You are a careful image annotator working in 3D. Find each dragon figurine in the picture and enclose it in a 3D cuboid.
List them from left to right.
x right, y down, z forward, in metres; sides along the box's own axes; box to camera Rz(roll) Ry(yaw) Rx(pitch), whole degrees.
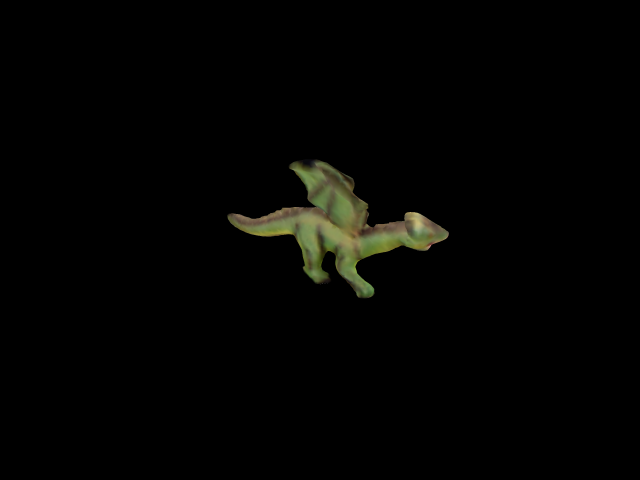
[{"bbox_3d":[0.003,-0.043,0.850,0.412,0.237,0.125,18,49,16],"label":"dragon figurine"}]
